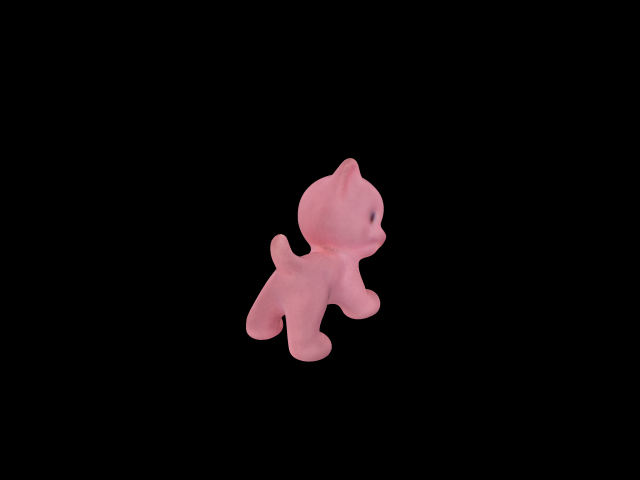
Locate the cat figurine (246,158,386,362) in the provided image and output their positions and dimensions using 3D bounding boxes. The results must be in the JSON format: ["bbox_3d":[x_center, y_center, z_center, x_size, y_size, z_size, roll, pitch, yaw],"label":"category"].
[{"bbox_3d":[0.004,0.001,0.400,0.067,0.118,0.128,14,27,29],"label":"cat figurine"}]
